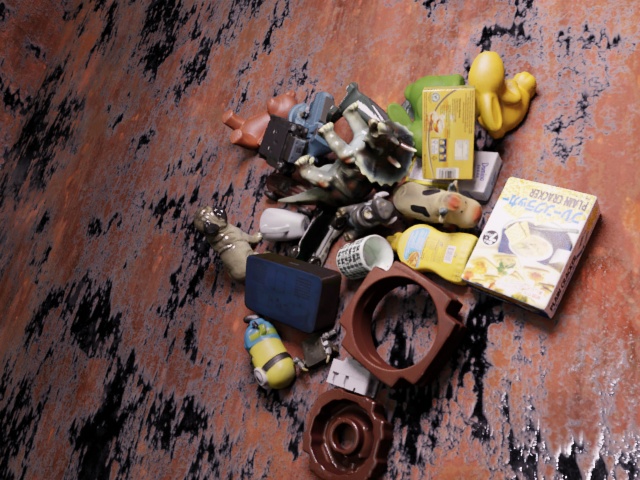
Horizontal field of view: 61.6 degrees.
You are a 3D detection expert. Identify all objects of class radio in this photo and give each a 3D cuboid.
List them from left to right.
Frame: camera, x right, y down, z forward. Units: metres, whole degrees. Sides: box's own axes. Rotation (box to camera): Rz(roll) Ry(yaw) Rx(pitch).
[{"bbox_3d":[-0.066,0.112,1.178,0.230,0.073,0.131,14,102,40],"label":"radio"}]

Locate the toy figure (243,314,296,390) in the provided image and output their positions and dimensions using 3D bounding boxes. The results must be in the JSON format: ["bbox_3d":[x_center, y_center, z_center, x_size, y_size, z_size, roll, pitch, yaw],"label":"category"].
[{"bbox_3d":[-0.114,0.239,1.171,0.089,0.082,0.180,-37,49,16],"label":"toy figure"}]

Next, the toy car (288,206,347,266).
[{"bbox_3d":[-0.003,-0.004,1.231,0.074,0.056,0.201,29,87,35],"label":"toy car"}]

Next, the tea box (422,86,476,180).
[{"bbox_3d":[0.243,-0.202,1.016,0.098,0.068,0.169,3,110,13],"label":"tea box"}]

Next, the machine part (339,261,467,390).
[{"bbox_3d":[0.153,0.158,1.003,0.202,0.087,0.201,36,96,36],"label":"machine part"}]

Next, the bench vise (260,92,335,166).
[{"bbox_3d":[-0.040,-0.249,1.346,0.241,0.129,0.223,-14,68,53],"label":"bench vise"}]

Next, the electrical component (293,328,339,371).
[{"bbox_3d":[-0.007,0.233,1.120,0.102,0.045,0.078,-26,56,22],"label":"electrical component"}]

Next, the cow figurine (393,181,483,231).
[{"bbox_3d":[0.228,-0.070,1.053,0.195,0.127,0.085,20,86,42],"label":"cow figurine"}]

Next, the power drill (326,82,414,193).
[{"bbox_3d":[0.118,-0.245,1.204,0.207,0.086,0.232,32,83,13],"label":"power drill"}]

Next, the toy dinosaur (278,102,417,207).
[{"bbox_3d":[0.058,-0.141,1.139,0.192,0.131,0.404,48,141,6],"label":"toy dinosaur"}]

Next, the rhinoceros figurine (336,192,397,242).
[{"bbox_3d":[0.098,-0.047,1.118,0.112,0.190,0.073,-17,88,-12],"label":"rhinoceros figurine"}]

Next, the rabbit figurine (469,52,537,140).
[{"bbox_3d":[0.333,-0.288,1.060,0.122,0.173,0.162,22,77,36],"label":"rabbit figurine"}]

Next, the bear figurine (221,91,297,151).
[{"bbox_3d":[-0.148,-0.332,1.452,0.196,0.132,0.120,-37,58,22],"label":"bear figurine"}]

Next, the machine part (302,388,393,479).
[{"bbox_3d":[0.052,0.369,1.005,0.179,0.056,0.179,-15,61,28],"label":"machine part"}]

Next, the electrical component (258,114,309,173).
[{"bbox_3d":[-0.083,-0.224,1.259,0.134,0.058,0.114,34,112,49],"label":"electrical component"}]

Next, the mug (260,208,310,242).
[{"bbox_3d":[-0.084,-0.034,1.272,0.107,0.109,0.080,1,96,26],"label":"mug"}]

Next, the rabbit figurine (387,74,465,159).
[{"bbox_3d":[0.216,-0.249,1.107,0.159,0.121,0.170,12,73,12],"label":"rabbit figurine"}]

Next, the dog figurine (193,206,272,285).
[{"bbox_3d":[-0.220,0.019,1.283,0.121,0.190,0.172,-41,52,12],"label":"dog figurine"}]

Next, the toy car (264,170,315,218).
[{"bbox_3d":[-0.065,-0.122,1.336,0.202,0.053,0.089,29,83,42],"label":"toy car"}]
